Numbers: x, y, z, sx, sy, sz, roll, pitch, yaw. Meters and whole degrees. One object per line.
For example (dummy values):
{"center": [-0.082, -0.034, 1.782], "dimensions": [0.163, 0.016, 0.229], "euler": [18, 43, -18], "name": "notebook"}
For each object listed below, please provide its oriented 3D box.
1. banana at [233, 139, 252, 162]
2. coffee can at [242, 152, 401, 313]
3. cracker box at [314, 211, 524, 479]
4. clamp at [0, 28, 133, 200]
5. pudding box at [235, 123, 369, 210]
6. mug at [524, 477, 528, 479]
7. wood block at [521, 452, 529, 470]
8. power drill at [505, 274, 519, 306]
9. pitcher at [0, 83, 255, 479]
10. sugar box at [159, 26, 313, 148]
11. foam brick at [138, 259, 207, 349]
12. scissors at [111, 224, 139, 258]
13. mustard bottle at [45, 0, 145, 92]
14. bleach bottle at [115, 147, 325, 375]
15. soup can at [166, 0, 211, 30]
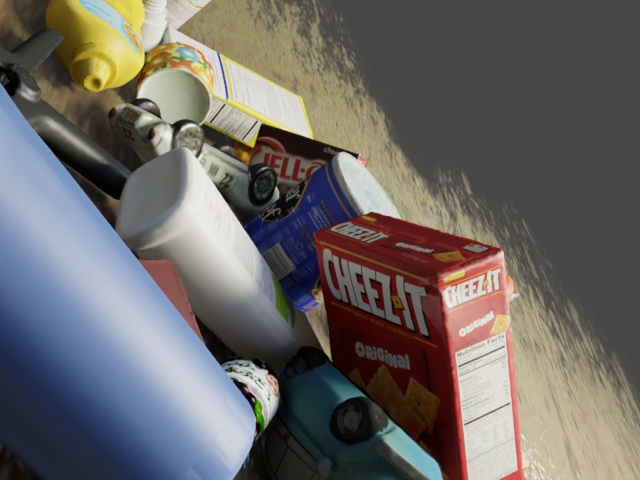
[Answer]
{"center": [-0.042, -0.091, 1.217], "dimensions": [0.197, 0.037, 0.070], "euler": [29, 31, -53], "name": "banana"}
{"center": [-0.006, 0.001, 0.971], "dimensions": [0.102, 0.140, 0.103], "euler": [47, 19, -22], "name": "coffee can"}
{"center": [0.076, 0.099, 0.851], "dimensions": [0.164, 0.072, 0.214], "euler": [19, -57, 54], "name": "cracker box"}
{"center": [-0.228, -0.116, 0.788], "dimensions": [0.209, 0.036, 0.165], "euler": [19, 39, -60], "name": "clamp"}
{"center": [-0.018, -0.057, 1.052], "dimensions": [0.114, 0.090, 0.039], "euler": [19, 5, 18], "name": "pudding box"}
{"center": [0.175, 0.282, 1.022], "dimensions": [0.117, 0.082, 0.093], "euler": [40, 23, -39], "name": "mug"}
{"center": [0.109, 0.159, 1.063], "dimensions": [0.206, 0.091, 0.090], "euler": [61, 19, 18], "name": "wood block"}
{"center": [0.095, 0.096, 0.951], "dimensions": [0.057, 0.188, 0.185], "euler": [-22, 37, -40], "name": "power drill"}
{"center": [-0.149, 0.045, 0.578], "dimensions": [0.242, 0.145, 0.149], "euler": [52, 31, -20], "name": "pitcher"}
{"center": [-0.093, -0.148, 1.119], "dimensions": [0.176, 0.048, 0.093], "euler": [23, 32, -29], "name": "sugar box"}
{"center": [-0.118, 0.057, 0.704], "dimensions": [0.051, 0.053, 0.078], "euler": [0, 52, -39], "name": "foam brick"}
{"center": [-0.130, 0.055, 0.760], "dimensions": [0.096, 0.016, 0.201], "euler": [50, 17, -21], "name": "scissors"}
{"center": [-0.200, -0.189, 0.956], "dimensions": [0.096, 0.058, 0.191], "euler": [42, 22, -34], "name": "mustard bottle"}
{"center": [-0.061, 0.048, 0.846], "dimensions": [0.250, 0.068, 0.102], "euler": [55, 16, -31], "name": "bleach bottle"}
{"center": [-0.158, -0.260, 1.121], "dimensions": [0.068, 0.102, 0.068], "euler": [47, 19, -22], "name": "soup can"}
